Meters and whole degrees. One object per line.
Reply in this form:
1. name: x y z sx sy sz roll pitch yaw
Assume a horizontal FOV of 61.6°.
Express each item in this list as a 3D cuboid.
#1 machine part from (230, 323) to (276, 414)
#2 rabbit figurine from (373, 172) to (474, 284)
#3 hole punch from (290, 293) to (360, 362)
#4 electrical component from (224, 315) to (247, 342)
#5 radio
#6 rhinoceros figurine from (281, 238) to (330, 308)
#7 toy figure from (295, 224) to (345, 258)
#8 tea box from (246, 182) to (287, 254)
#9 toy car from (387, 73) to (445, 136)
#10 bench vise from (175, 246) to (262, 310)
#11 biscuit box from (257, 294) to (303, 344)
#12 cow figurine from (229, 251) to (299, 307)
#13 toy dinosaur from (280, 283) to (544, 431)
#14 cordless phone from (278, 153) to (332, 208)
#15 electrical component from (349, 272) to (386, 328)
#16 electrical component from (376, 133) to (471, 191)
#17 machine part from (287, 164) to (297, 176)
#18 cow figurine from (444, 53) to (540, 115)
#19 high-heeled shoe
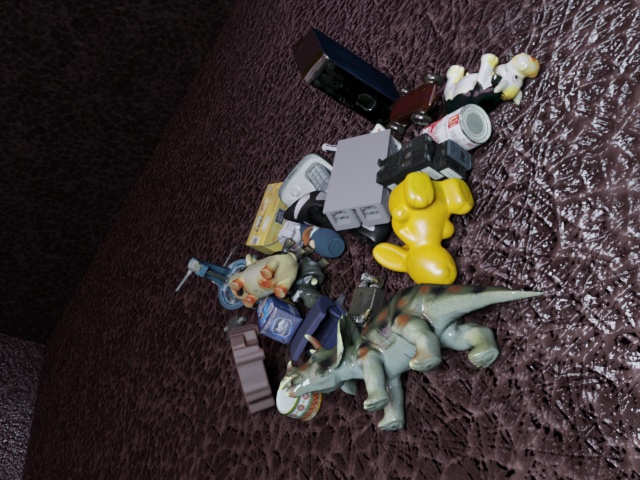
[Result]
1. machine part: -0.129 0.248 1.052 0.179 0.056 0.179 166 89 -82
2. rabbit figurine: 0.156 -0.001 0.842 0.162 0.122 0.173 -32 62 46
3. hole punch: -0.003 0.166 0.985 0.142 0.092 0.116 -62 27 11
4. electrical component: -0.210 0.221 1.321 0.094 0.021 0.063 -32 43 41
5. radio: 0.062 -0.330 1.109 0.073 0.229 0.131 -48 38 30
6. rhinoceros figurine: -0.040 0.072 1.121 0.112 0.073 0.190 -57 31 10
7. toy figure: -0.004 -0.005 1.130 0.155 0.064 0.057 30 100 59
8. tea box: -0.108 -0.052 1.320 0.098 0.068 0.169 4 70 58
9. toy car: 0.180 -0.248 1.001 0.202 0.053 0.089 -162 91 -77
10. bench vise: -0.217 0.087 1.239 0.224 0.240 0.129 31 91 43
11. biscuit box: -0.085 0.149 1.082 0.059 0.063 0.203 -62 11 1
12. cow figurine: -0.118 0.072 1.091 0.195 0.085 0.127 -23 17 43
13. toy dinosaur: 0.124 0.137 0.785 0.405 0.131 0.192 -41 41 22
14. cordless phone: -0.001 -0.086 1.185 0.146 0.088 0.184 -47 53 26
15. electrical component: 0.080 0.104 0.940 0.078 0.045 0.102 3 71 56
16. electrical component: 0.177 -0.114 0.883 0.134 0.115 0.058 -20 55 44
17. machine part: -0.039 -0.167 1.304 0.139 0.084 0.039 -2 103 68
18. cow figurine: 0.274 -0.245 0.877 0.167 0.068 0.098 6 78 61
19. high-heeled shoe: 0.025 -0.027 1.038 0.249 0.086 0.145 -11 41 27
